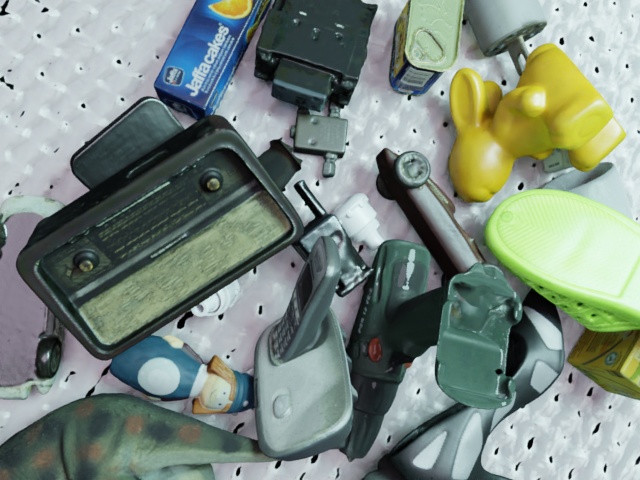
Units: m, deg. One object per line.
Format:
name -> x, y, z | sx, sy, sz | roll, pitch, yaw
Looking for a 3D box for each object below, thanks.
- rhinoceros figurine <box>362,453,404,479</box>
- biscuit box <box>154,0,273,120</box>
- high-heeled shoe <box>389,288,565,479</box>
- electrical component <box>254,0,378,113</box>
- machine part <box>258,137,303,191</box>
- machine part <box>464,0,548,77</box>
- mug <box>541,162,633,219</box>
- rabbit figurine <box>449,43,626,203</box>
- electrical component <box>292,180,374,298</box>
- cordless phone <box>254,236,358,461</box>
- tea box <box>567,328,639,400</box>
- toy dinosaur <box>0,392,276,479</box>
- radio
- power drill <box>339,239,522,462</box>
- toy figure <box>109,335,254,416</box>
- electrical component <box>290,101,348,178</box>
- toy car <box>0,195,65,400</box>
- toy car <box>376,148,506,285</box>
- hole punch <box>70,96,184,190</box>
rhinoceros figurine -> 0.122, 0.292, 0.536 | 0.190, 0.112, 0.073 | 33, 79, 5
biscuit box -> -0.106, -0.228, 0.581 | 0.063, 0.059, 0.202 | 25, 83, -5
high-heeled shoe -> 0.162, 0.143, 0.558 | 0.145, 0.086, 0.249 | 20, 67, -7
electrical component -> -0.007, -0.206, 0.582 | 0.115, 0.058, 0.134 | 14, 72, -3
machine part -> -0.074, -0.048, 0.581 | 0.084, 0.039, 0.139 | 37, 83, 6
machine part -> 0.192, -0.305, 0.616 | 0.079, 0.079, 0.243 | -21, 88, -9
mug -> 0.299, -0.018, 0.603 | 0.109, 0.081, 0.107 | -32, 98, -13
rabbit figurine -> 0.203, -0.118, 0.575 | 0.173, 0.122, 0.162 | -45, 67, 29
electrical component -> -0.001, -0.002, 0.560 | 0.048, 0.075, 0.119 | -39, 101, -9
cordless phone -> -0.003, 0.099, 0.488 | 0.089, 0.184, 0.147 | 6, 43, -15
tea box -> 0.365, 0.088, 0.592 | 0.068, 0.098, 0.169 | 35, 83, -3
toy dinosaur -> -0.228, 0.218, 0.502 | 0.405, 0.131, 0.192 | -25, 89, -15
radio -> -0.144, -0.006, 0.498 | 0.230, 0.073, 0.131 | -33, 118, -3
power drill -> 0.089, 0.107, 0.503 | 0.086, 0.207, 0.232 | 16, 76, -13
toy figure -> -0.132, 0.142, 0.547 | 0.154, 0.058, 0.064 | 22, 121, -6
electrical component -> -0.002, -0.117, 0.602 | 0.063, 0.021, 0.094 | 5, 82, -7
toy car -> -0.293, 0.056, 0.534 | 0.073, 0.056, 0.201 | 5, 85, -13
toy car -> 0.128, -0.015, 0.576 | 0.053, 0.089, 0.202 | -33, 88, -6
hole punch -> -0.181, -0.076, 0.554 | 0.142, 0.092, 0.115 | -44, 120, -11
